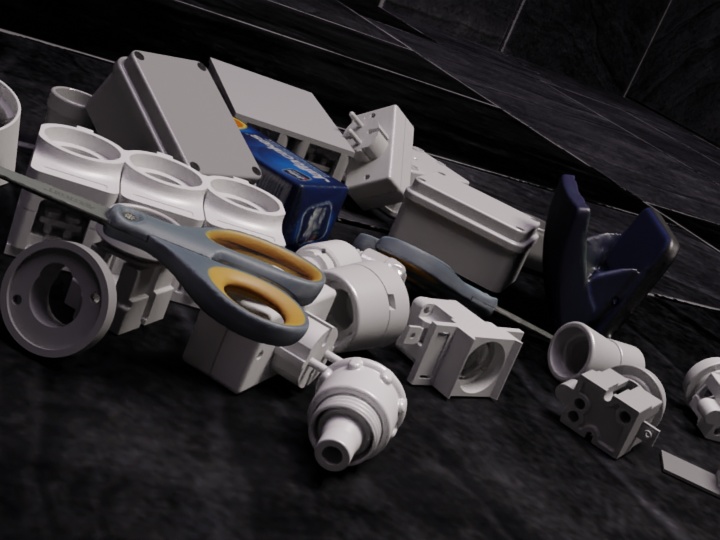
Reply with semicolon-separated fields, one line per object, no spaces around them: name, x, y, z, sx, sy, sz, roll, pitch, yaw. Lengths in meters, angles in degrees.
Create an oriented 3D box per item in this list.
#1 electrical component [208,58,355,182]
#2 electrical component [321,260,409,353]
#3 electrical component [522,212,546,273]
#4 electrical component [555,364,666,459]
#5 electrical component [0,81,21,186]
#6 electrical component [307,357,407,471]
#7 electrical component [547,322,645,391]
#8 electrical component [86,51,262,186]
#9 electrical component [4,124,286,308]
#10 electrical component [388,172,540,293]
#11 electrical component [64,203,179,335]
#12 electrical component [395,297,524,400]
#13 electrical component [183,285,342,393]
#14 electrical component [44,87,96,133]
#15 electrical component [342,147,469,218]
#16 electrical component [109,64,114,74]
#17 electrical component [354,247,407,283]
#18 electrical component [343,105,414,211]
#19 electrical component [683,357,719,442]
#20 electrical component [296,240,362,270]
electrical component;-0.084;-0.122;0.960;0.105;0.060;0.186;16;19;-21
electrical component;-0.006;0.023;0.654;0.055;0.055;0.047;34;24;30
electrical component;0.151;-0.033;1.018;0.077;0.044;0.079;17;19;-19
electrical component;0.167;0.088;0.695;0.066;0.048;0.055;34;28;30
electrical component;-0.265;-0.090;0.680;0.099;0.064;0.099;18;32;-12
electrical component;-0.006;0.075;0.524;0.048;0.048;0.062;25;25;4
electrical component;0.173;0.065;0.774;0.065;0.044;0.044;17;18;-34
electrical component;-0.129;-0.090;0.748;0.078;0.057;0.113;-2;58;-53
electrical component;-0.127;-0.033;0.649;0.150;0.061;0.089;17;19;-18
electrical component;0.092;-0.035;0.933;0.113;0.057;0.078;28;18;14
electrical component;-0.123;-0.002;0.577;0.048;0.055;0.066;29;19;16
electrical component;0.060;0.048;0.682;0.081;0.042;0.064;8;22;-41
electrical component;-0.038;0.038;0.581;0.076;0.047;0.083;29;19;17
electrical component;-0.209;-0.103;0.775;0.040;0.046;0.040;21;18;-7
electrical component;0.044;-0.086;1.034;0.100;0.048;0.100;6;25;-43
electrical component;-0.182;-0.152;0.951;0.081;0.043;0.043;15;20;-25
electrical component;0.000;0.000;0.757;0.061;0.035;0.035;26;18;16
electrical component;0.009;-0.110;0.953;0.047;0.083;0.075;-12;-34;27
electrical component;0.270;0.097;0.795;0.066;0.048;0.055;17;27;-21
electrical component;-0.029;0.003;0.703;0.040;0.040;0.078;31;20;22
